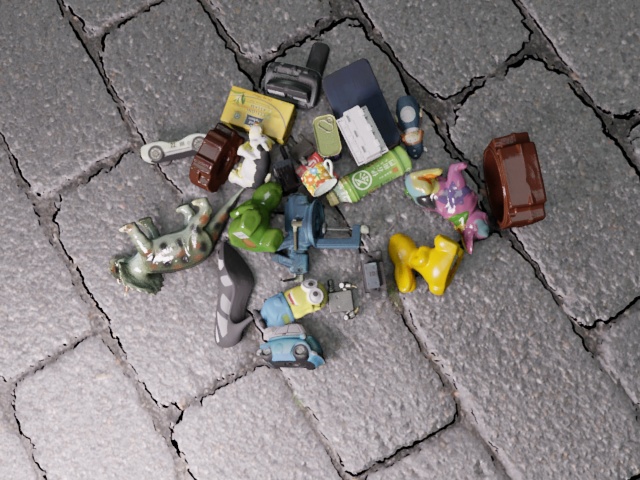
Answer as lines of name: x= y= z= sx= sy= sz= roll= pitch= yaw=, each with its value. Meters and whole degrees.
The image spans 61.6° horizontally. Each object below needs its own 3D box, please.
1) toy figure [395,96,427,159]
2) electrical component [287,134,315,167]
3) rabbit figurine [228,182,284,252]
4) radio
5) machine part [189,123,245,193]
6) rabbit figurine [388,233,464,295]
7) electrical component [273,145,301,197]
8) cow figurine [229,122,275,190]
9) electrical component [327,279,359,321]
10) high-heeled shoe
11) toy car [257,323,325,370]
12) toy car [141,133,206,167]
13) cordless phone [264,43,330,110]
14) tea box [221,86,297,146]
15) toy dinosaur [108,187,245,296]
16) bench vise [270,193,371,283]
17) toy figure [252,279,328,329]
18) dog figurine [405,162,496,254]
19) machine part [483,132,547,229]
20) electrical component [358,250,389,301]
toy figure: x=0.224 y=-0.277 z=1.332 sx=0.064 sy=0.058 sz=0.154 roll=-14 pitch=84 yaw=43
electrical component: x=-0.044 y=-0.226 z=1.354 sx=0.063 sy=0.021 sz=0.094 roll=-39 pitch=55 yaw=3
rabbit figurine: x=-0.144 y=-0.059 z=1.301 sx=0.121 sy=0.159 sz=0.170 roll=35 pitch=63 yaw=-23
radio: x=0.101 y=-0.319 z=1.339 sx=0.131 sy=0.073 sz=0.229 roll=-22 pitch=82 yaw=4
machine part: x=-0.252 y=-0.198 z=1.317 sx=0.056 sy=0.179 sz=0.179 roll=28 pitch=89 yaw=5
rabbit figurine: x=0.239 y=0.051 z=1.289 sx=0.173 sy=0.122 sz=0.162 roll=26 pitch=98 yaw=21
electrical component: x=-0.091 y=-0.175 z=1.341 sx=0.048 sy=0.075 sz=0.119 roll=-22 pitch=87 yaw=-11
cow figurine: x=-0.154 y=-0.202 z=1.327 sx=0.098 sy=0.068 sz=0.167 roll=28 pitch=122 yaw=2
electrical component: x=0.057 y=0.146 z=1.317 sx=0.078 sy=0.045 sz=0.102 roll=-1 pitch=85 yaw=4
high-heeled shoe: x=-0.237 y=0.141 z=1.351 sx=0.145 sy=0.086 sz=0.249 roll=-36 pitch=62 yaw=32
toy car: x=-0.066 y=0.254 z=1.301 sx=0.162 sy=0.109 sz=0.103 roll=-3 pitch=60 yaw=17
toy car: x=-0.356 y=-0.233 z=1.376 sx=0.202 sy=0.073 sz=0.056 roll=-12 pitch=85 yaw=5
cordless phone: x=-0.057 y=-0.435 z=1.372 sx=0.147 sy=0.088 sz=0.184 roll=15 pitch=76 yaw=7
tea box: x=-0.154 y=-0.314 z=1.366 sx=0.170 sy=0.068 sz=0.098 roll=18 pitch=87 yaw=6
toy dinosaur: x=-0.351 y=0.013 z=1.341 sx=0.405 sy=0.131 sz=0.192 roll=-19 pitch=101 yaw=-3
bench vise: x=0.000 y=-0.003 z=1.297 sx=0.241 sy=0.128 sz=0.223 roll=0 pitch=80 yaw=15
toy figure: x=-0.069 y=0.155 z=1.298 sx=0.180 sy=0.089 sz=0.082 roll=-27 pitch=88 yaw=-5
dog figurine: x=0.312 y=-0.070 z=1.281 sx=0.192 sy=0.108 sz=0.219 roll=-12 pitch=88 yaw=6
machine part: x=0.436 y=-0.129 z=1.223 sx=0.087 sy=0.201 sz=0.201 roll=-9 pitch=85 yaw=8
electrical component: x=0.126 y=0.084 z=1.271 sx=0.058 sy=0.134 sz=0.115 roll=-11 pitch=82 yaw=4
